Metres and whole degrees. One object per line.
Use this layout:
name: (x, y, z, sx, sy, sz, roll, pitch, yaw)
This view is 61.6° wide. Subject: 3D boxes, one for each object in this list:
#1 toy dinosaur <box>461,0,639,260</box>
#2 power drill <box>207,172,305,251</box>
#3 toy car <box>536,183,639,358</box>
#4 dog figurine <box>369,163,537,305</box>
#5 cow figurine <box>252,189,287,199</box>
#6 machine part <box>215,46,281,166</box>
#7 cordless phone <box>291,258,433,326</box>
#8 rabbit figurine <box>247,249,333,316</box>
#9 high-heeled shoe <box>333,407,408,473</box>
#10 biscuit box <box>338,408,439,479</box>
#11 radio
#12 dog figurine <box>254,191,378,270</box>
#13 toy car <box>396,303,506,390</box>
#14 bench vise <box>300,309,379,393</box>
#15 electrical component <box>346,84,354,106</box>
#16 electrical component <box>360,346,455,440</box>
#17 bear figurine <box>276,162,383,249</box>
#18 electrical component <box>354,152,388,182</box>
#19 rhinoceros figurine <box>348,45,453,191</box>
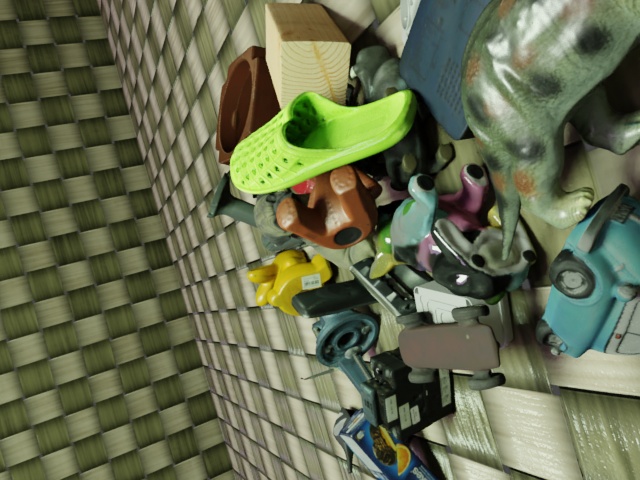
toy dinosaur: (0.178, -0.140, 0.393, 0.192, 0.131, 0.404, 42, 137, 10)
power drill: (-0.107, -0.053, 1.043, 0.232, 0.207, 0.086, 142, 144, -65)
toy car: (0.252, 0.044, 0.449, 0.103, 0.109, 0.161, 29, 141, 34)
dog figurine: (0.138, 0.013, 0.661, 0.191, 0.108, 0.219, 62, 157, 18)
cow figurine: (-0.108, -0.122, 1.123, 0.098, 0.068, 0.167, 65, 151, 31)
machine part: (-0.121, -0.237, 0.996, 0.201, 0.087, 0.201, -2, 81, 61)
cordless phone: (0.064, 0.092, 0.760, 0.147, 0.184, 0.088, 46, 139, 46)
rabbit figurine: (-0.057, 0.081, 1.075, 0.173, 0.162, 0.121, -115, 8, -61)
high-heeled shoe: (0.097, 0.332, 1.006, 0.248, 0.086, 0.145, -56, 20, 37)
biscuit box: (0.124, 0.363, 0.860, 0.202, 0.063, 0.059, 48, 155, -2)
radio: (0.162, -0.222, 0.510, 0.131, 0.073, 0.229, 58, 149, 32)
dog figurine: (-0.004, -0.004, 0.837, 0.121, 0.190, 0.172, -10, 97, 65)
toy car: (0.149, 0.122, 0.620, 0.202, 0.053, 0.089, 146, 117, -68)
bench vise: (0.053, 0.203, 0.932, 0.241, 0.129, 0.223, -128, 30, -46)
electrical component: (0.030, -0.187, 0.815, 0.094, 0.021, 0.063, 112, 177, -54)
electrical component: (0.124, 0.213, 0.769, 0.058, 0.134, 0.114, 15, 116, 60)
bear figurine: (0.009, -0.089, 0.711, 0.131, 0.120, 0.196, 37, -147, -50)
electrical component: (0.067, -0.130, 0.795, 0.102, 0.045, 0.078, 41, 111, 45)
rhinoceros figurine: (0.099, -0.159, 0.686, 0.112, 0.073, 0.190, 156, 96, -75)
